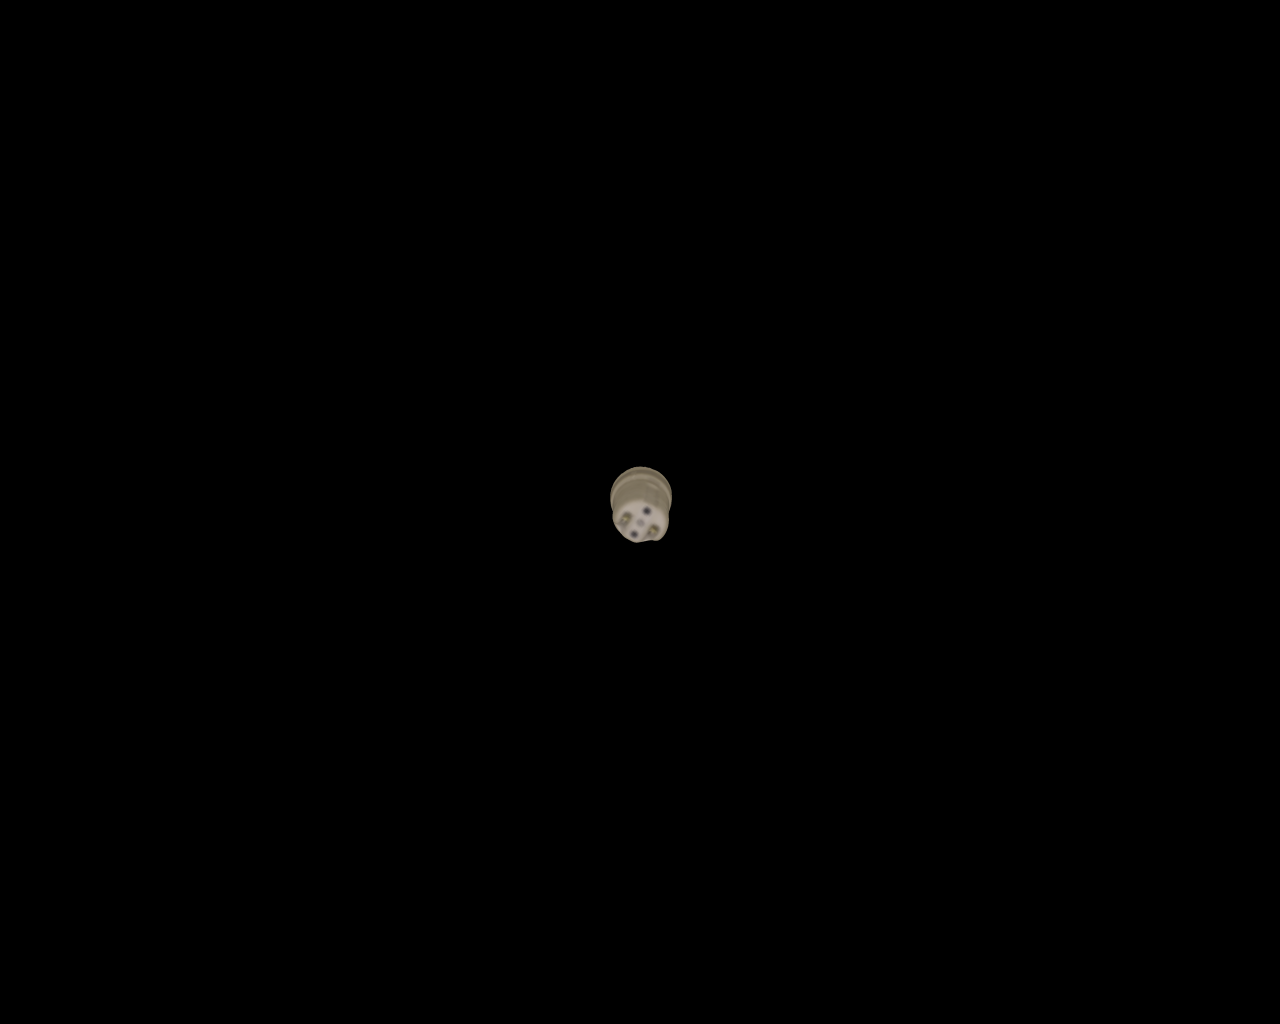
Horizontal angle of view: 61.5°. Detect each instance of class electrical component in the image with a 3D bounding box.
[{"bbox_3d":[0.001,-0.003,0.650,0.040,0.040,0.046,0,23,0],"label":"electrical component"}]
